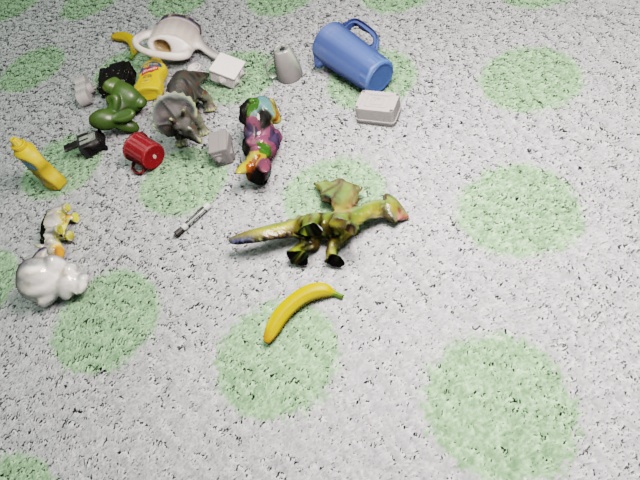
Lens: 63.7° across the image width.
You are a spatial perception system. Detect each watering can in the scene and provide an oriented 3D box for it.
[{"bbox_3d":[-0.461,-0.681,1.774,0.347,0.101,0.230,7,49,-2],"label":"watering can"}]

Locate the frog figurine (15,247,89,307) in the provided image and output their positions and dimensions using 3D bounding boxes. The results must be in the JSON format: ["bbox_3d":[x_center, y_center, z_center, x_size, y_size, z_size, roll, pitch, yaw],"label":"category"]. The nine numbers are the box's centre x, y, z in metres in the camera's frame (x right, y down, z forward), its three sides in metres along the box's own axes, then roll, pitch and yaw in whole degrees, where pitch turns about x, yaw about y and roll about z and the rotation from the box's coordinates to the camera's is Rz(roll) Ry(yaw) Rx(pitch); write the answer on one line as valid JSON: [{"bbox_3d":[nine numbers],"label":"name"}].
[{"bbox_3d":[-0.656,0.104,1.262,0.160,0.123,0.136,26,99,19],"label":"frog figurine"}]

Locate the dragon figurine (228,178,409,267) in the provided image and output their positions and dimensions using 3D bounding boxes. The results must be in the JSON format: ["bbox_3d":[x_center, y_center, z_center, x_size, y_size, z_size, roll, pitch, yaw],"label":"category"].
[{"bbox_3d":[0.004,-0.062,1.238,0.410,0.119,0.248,5,40,15],"label":"dragon figurine"}]
